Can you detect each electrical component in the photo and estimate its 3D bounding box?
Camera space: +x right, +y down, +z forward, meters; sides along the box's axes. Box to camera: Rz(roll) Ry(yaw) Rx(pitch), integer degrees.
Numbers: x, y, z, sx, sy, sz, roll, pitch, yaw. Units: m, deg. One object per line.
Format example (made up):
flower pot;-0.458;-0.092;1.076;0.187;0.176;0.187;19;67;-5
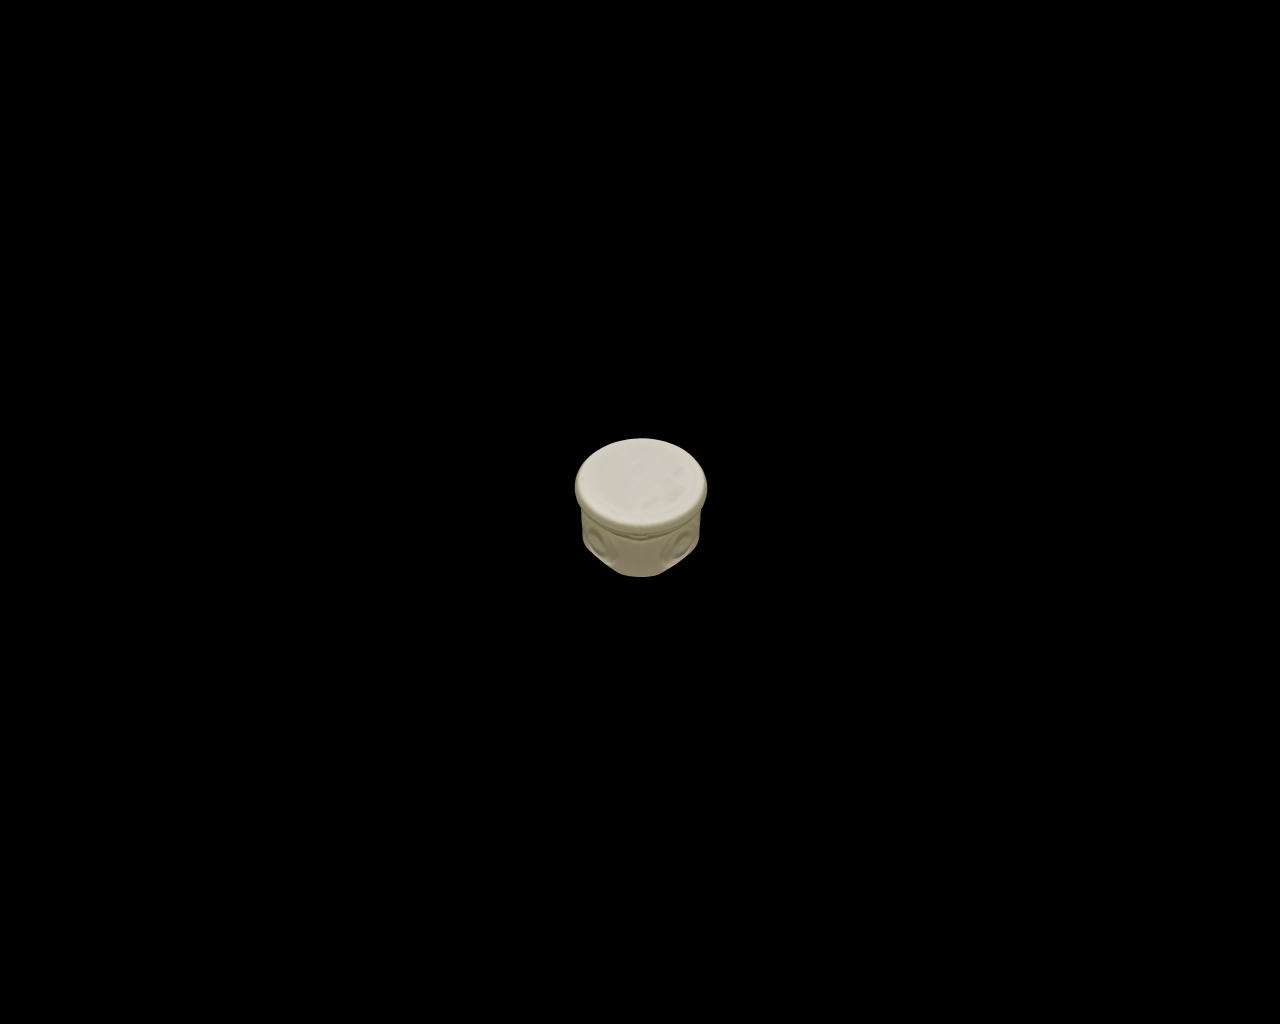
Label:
electrical component;0.001;-0.003;0.650;0.080;0.080;0.050;0;-45;0
